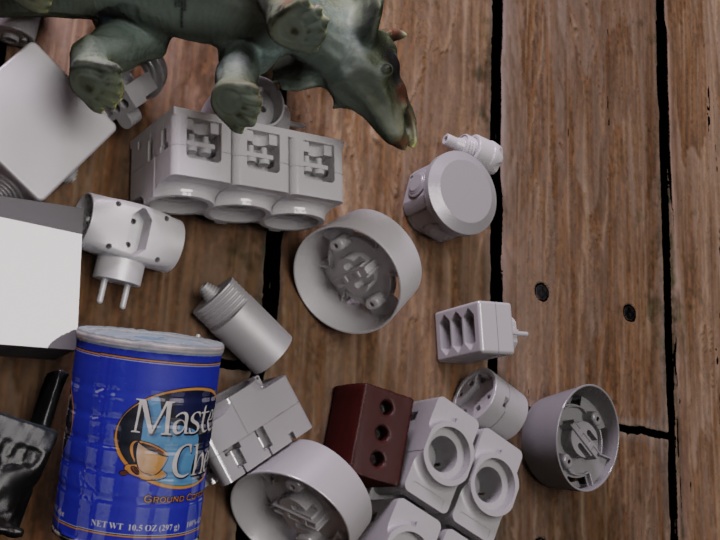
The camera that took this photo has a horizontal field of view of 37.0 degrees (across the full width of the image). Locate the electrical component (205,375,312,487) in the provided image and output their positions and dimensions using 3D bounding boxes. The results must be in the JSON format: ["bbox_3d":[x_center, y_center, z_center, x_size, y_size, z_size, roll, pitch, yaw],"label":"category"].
[{"bbox_3d":[-0.093,0.122,0.843,0.089,0.050,0.055,-30,96,-35],"label":"electrical component"}]

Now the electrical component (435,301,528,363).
[{"bbox_3d":[0.120,0.059,0.992,0.077,0.066,0.047,5,75,-33],"label":"electrical component"}]

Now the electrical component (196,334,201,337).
[{"bbox_3d":[-0.144,0.086,0.824,0.040,0.040,0.078,25,68,-27],"label":"electrical component"}]

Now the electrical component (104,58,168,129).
[{"bbox_3d":[-0.184,-0.151,0.847,0.066,0.048,0.055,59,38,-16],"label":"electrical component"}]

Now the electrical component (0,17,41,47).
[{"bbox_3d":[-0.259,-0.204,0.820,0.044,0.044,0.065,17,74,-29],"label":"electrical component"}]

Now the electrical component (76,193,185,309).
[{"bbox_3d":[-0.182,-0.011,0.821,0.077,0.043,0.079,17,79,-34],"label":"electrical component"}]

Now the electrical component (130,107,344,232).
[{"bbox_3d":[-0.099,-0.074,0.864,0.150,0.089,0.061,7,74,-32],"label":"electrical component"}]

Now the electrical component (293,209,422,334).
[{"bbox_3d":[0.000,0.000,0.910,0.064,0.099,0.099,-38,100,-40],"label":"electrical component"}]

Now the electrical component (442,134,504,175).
[{"bbox_3d":[0.108,-0.116,1.047,0.061,0.035,0.035,21,68,-26],"label":"electrical component"}]

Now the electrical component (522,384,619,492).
[{"bbox_3d":[0.204,0.161,1.023,0.099,0.064,0.099,9,73,-32],"label":"electrical component"}]

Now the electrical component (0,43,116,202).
[{"bbox_3d":[-0.247,-0.104,0.797,0.099,0.048,0.099,47,58,-15],"label":"electrical component"}]

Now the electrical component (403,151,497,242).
[{"bbox_3d":[0.084,-0.067,1.008,0.080,0.051,0.080,9,73,-32],"label":"electrical component"}]

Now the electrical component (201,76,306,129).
[{"bbox_3d":[-0.084,-0.124,0.894,0.079,0.077,0.044,9,73,-33],"label":"electrical component"}]

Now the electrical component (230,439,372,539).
[{"bbox_3d":[-0.043,0.183,0.835,0.064,0.099,0.099,-39,101,-40],"label":"electrical component"}]

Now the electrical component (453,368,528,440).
[{"bbox_3d":[0.120,0.125,0.983,0.047,0.055,0.055,34,62,-27],"label":"electrical component"}]

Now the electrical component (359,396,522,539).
[{"bbox_3d":[0.061,0.214,0.917,0.105,0.060,0.186,36,61,-21],"label":"electrical component"}]

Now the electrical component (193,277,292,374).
[{"bbox_3d":[-0.098,0.041,0.864,0.081,0.043,0.043,47,58,-16],"label":"electrical component"}]
